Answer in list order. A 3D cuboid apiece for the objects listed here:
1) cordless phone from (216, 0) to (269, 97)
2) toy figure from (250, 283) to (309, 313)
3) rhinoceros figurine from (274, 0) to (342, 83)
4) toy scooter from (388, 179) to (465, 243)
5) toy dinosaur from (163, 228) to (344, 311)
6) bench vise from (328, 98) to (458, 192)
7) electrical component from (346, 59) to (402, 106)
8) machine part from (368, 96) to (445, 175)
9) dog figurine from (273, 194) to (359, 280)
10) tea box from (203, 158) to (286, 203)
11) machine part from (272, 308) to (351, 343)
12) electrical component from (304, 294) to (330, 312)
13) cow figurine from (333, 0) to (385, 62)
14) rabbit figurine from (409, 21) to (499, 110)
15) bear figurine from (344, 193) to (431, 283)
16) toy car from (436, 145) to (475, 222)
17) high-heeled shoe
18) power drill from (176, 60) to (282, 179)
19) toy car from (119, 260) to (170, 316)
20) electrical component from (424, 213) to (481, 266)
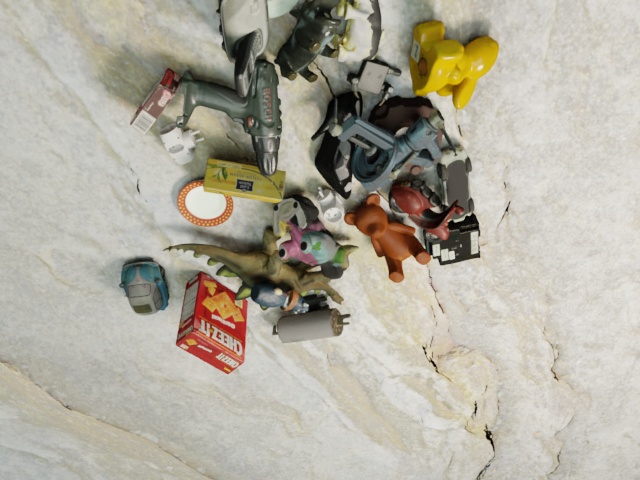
[{"bbox_3d":[-0.140,-0.353,0.939,0.089,0.184,0.146,1,144,0],"label":"cordless phone"},{"bbox_3d":[-0.092,0.140,1.296,0.154,0.064,0.057,18,80,-34],"label":"toy figure"},{"bbox_3d":[-0.016,-0.381,0.996,0.073,0.112,0.190,-7,152,-40],"label":"rhinoceros figurine"},{"bbox_3d":[0.250,-0.076,1.226,0.184,0.075,0.135,44,147,-11],"label":"toy scooter"},{"bbox_3d":[-0.142,0.076,1.331,0.471,0.105,0.198,28,121,-24],"label":"toy dinosaur"},{"bbox_3d":[0.126,-0.191,1.063,0.240,0.129,0.224,19,144,-37],"label":"bench vise"},{"bbox_3d":[0.107,-0.320,1.085,0.102,0.045,0.078,15,126,-21],"label":"electrical component"},{"bbox_3d":[0.184,-0.224,1.161,0.179,0.056,0.179,-2,126,-3],"label":"machine part"},{"bbox_3d":[-0.003,-0.004,1.287,0.108,0.191,0.219,-22,159,34],"label":"dog figurine"},{"bbox_3d":[-0.165,-0.126,1.167,0.170,0.098,0.068,7,88,-10],"label":"tea box"},{"bbox_3d":[-0.027,0.231,1.445,0.243,0.079,0.079,-13,130,26],"label":"machine part"},{"bbox_3d":[-0.023,0.180,1.474,0.094,0.021,0.063,-13,128,4],"label":"electrical component"},{"bbox_3d":[0.083,-0.416,0.995,0.098,0.068,0.167,1,131,-13],"label":"cow figurine"},{"bbox_3d":[0.271,-0.339,1.049,0.173,0.122,0.162,-17,132,-15],"label":"rabbit figurine"},{"bbox_3d":[0.157,-0.009,1.282,0.120,0.132,0.195,-36,128,19],"label":"bear figurine"},{"bbox_3d":[0.315,-0.125,1.251,0.073,0.056,0.201,-17,129,0],"label":"toy car"},{"bbox_3d":[0.059,-0.204,1.176,0.145,0.086,0.248,-44,144,-10],"label":"high-heeled shoe"},{"bbox_3d":[-0.177,-0.245,1.070,0.207,0.086,0.231,8,109,0],"label":"power drill"},{"bbox_3d":[-0.442,0.136,1.351,0.109,0.103,0.161,-4,126,-1],"label":"toy car"},{"bbox_3d":[0.331,0.001,1.347,0.134,0.058,0.114,-10,126,2],"label":"electrical component"}]
